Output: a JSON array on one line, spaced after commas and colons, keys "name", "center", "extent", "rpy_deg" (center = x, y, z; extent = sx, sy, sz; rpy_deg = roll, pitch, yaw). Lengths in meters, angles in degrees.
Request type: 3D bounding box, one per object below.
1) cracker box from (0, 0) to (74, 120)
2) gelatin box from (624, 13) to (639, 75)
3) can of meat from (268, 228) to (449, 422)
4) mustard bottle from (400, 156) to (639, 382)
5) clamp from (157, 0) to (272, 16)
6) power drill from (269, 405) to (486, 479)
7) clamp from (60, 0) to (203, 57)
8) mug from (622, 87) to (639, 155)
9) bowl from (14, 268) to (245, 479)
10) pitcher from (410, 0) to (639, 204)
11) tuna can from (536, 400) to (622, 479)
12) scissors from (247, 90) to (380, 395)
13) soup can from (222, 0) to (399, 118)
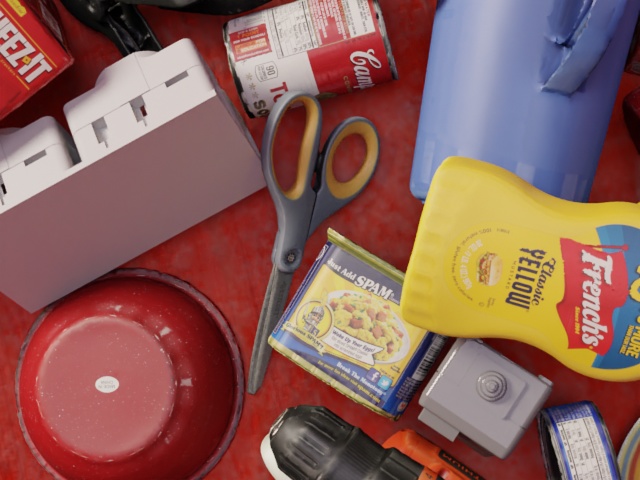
[{"name": "cracker box", "center": [-0.263, -0.091, 0.680], "extent": [0.214, 0.164, 0.072], "rpy_deg": [-38, 120, 1]}, {"name": "gelatin box", "center": [0.219, -0.154, 0.673], "extent": [0.030, 0.073, 0.089], "rpy_deg": [14, 86, 9]}, {"name": "can of meat", "center": [0.029, 0.054, 0.677], "extent": [0.102, 0.057, 0.084], "rpy_deg": [31, 90, 18]}, {"name": "mustard bottle", "center": [0.145, 0.024, 0.573], "extent": [0.192, 0.058, 0.096], "rpy_deg": [16, 105, 10]}, {"name": "clamp", "center": [-0.016, -0.183, 0.690], "extent": [0.210, 0.036, 0.164], "rpy_deg": [-16, 39, 10]}, {"name": "power drill", "center": [0.058, 0.152, 0.601], "extent": [0.184, 0.187, 0.057], "rpy_deg": [37, 90, 8]}, {"name": "clamp", "center": [-0.133, -0.166, 0.702], "extent": [0.171, 0.120, 0.039], "rpy_deg": [45, 52, 11]}, {"name": "mug", "center": [0.245, -0.061, 0.659], "extent": [0.081, 0.093, 0.117], "rpy_deg": [-27, 118, 8]}, {"name": "bowl", "center": [-0.132, 0.096, 0.697], "extent": [0.162, 0.055, 0.162], "rpy_deg": [-1, 83, 6]}, {"name": "pitcher", "center": [0.131, -0.132, 0.639], "extent": [0.145, 0.149, 0.243], "rpy_deg": [12, 93, 31]}, {"name": "tuna can", "center": [0.157, 0.140, 0.641], "extent": [0.034, 0.086, 0.086], "rpy_deg": [-12, 82, 3]}, {"name": "scissors", "center": [-0.005, 0.001, 0.705], "extent": [0.096, 0.016, 0.202], "rpy_deg": [-9, 110, -31]}, {"name": "soup can", "center": [-0.006, -0.124, 0.699], "extent": [0.102, 0.068, 0.068], "rpy_deg": [-15, 82, 5]}]
